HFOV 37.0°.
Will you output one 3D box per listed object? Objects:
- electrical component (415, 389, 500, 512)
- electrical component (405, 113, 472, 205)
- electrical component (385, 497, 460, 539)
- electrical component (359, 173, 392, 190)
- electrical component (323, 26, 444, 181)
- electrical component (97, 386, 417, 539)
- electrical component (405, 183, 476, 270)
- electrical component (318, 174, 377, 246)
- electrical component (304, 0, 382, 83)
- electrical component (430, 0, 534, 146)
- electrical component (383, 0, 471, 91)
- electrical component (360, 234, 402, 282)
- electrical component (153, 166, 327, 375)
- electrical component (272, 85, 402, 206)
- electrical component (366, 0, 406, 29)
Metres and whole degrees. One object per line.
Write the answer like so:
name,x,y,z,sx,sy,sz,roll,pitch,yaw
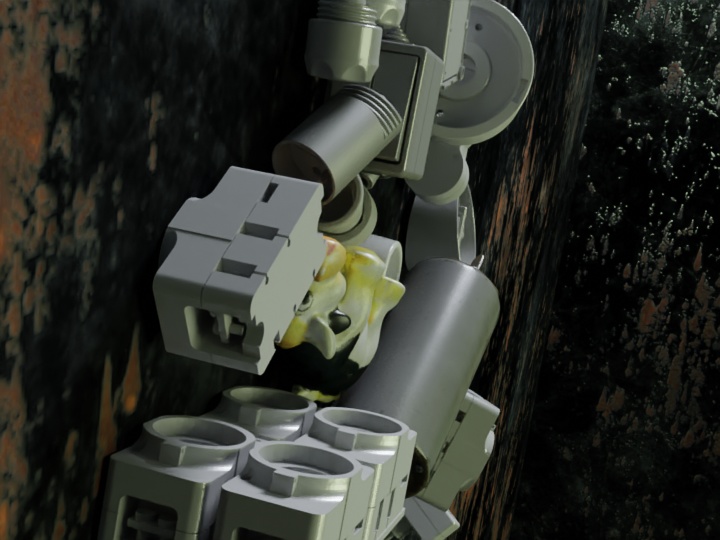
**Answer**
electrical component,0.057,0.132,0.890,0.089,0.062,0.150,-62,-171,-1
electrical component,0.069,-0.128,0.896,0.074,0.052,0.138,33,69,-74
electrical component,0.043,0.242,1.070,0.076,0.083,0.047,-38,160,-2
electrical component,0.014,-0.083,0.742,0.048,0.048,0.062,82,31,-52
electrical component,0.013,-0.109,0.681,0.061,0.062,0.096,-6,107,-75
electrical component,-0.043,0.110,0.557,0.186,0.105,0.060,-10,111,-74
electrical component,0.079,-0.037,0.980,0.099,0.064,0.099,12,90,-75
electrical component,-0.015,-0.039,0.665,0.055,0.045,0.045,51,52,-72
electrical component,-0.008,-0.139,0.614,0.043,0.043,0.062,-27,126,-71
electrical component,0.075,-0.145,0.808,0.060,0.108,0.108,33,70,-81
electrical component,0.040,-0.164,0.738,0.062,0.061,0.096,-44,143,-65
electrical component,0.000,0.000,0.747,0.055,0.047,0.055,12,90,-75
electrical component,-0.058,-0.003,0.510,0.089,0.056,0.050,-63,160,-43
electrical component,-0.010,-0.077,0.621,0.081,0.043,0.043,-47,149,-36
electrical component,0.009,-0.179,0.647,0.043,0.043,0.062,-12,113,-74
